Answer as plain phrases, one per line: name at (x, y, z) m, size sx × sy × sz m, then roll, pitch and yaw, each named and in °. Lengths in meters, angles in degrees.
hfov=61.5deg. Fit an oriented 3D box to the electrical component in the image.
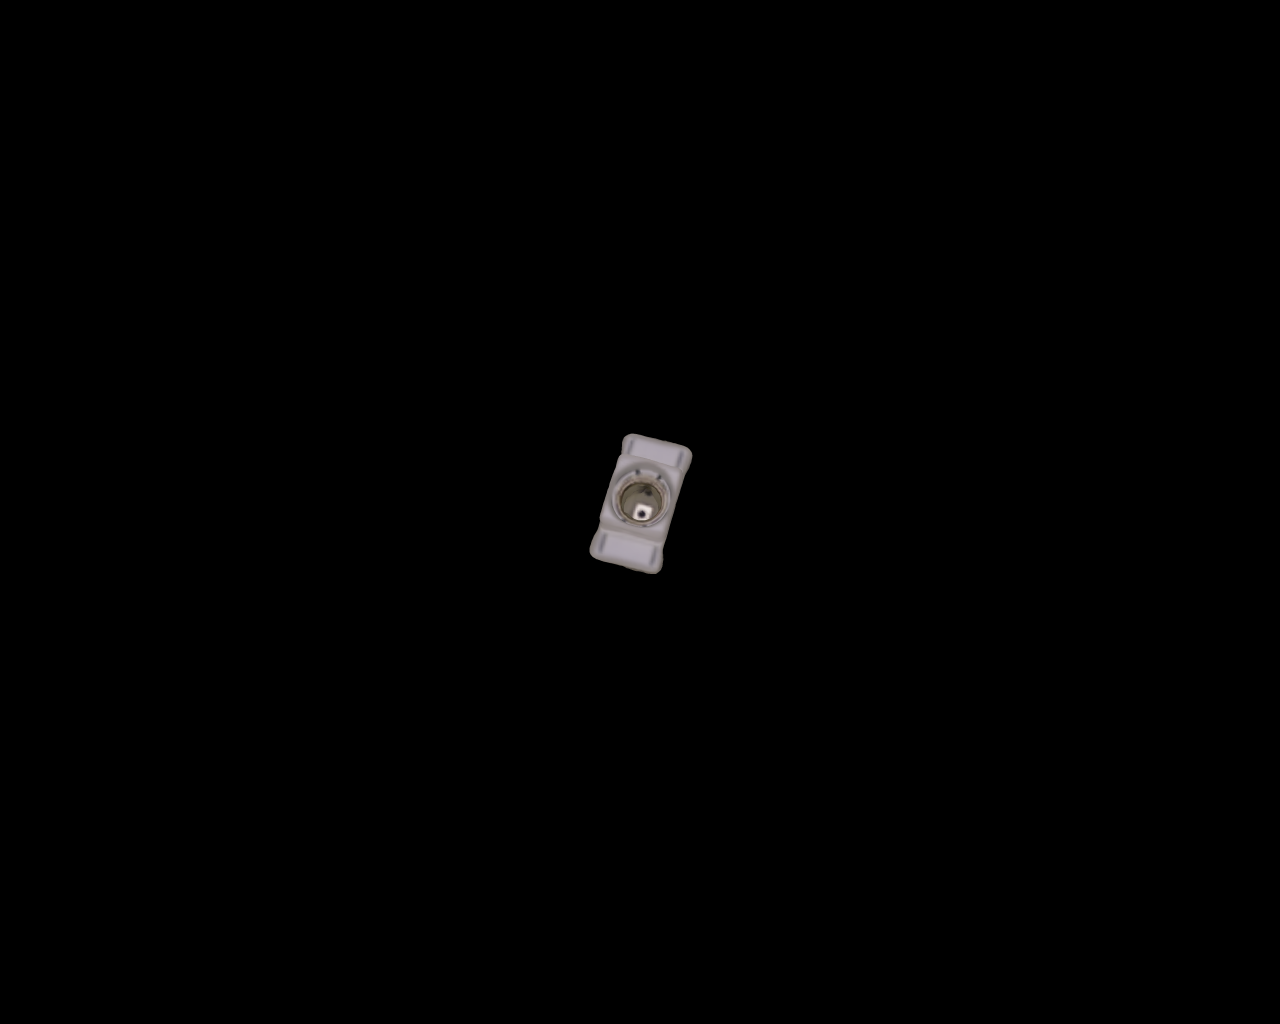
electrical component at (0.001, -0.003, 0.650) m, size 0.042 × 0.081 × 0.063 m, roll 17°, pitch -15°, yaw 5°
